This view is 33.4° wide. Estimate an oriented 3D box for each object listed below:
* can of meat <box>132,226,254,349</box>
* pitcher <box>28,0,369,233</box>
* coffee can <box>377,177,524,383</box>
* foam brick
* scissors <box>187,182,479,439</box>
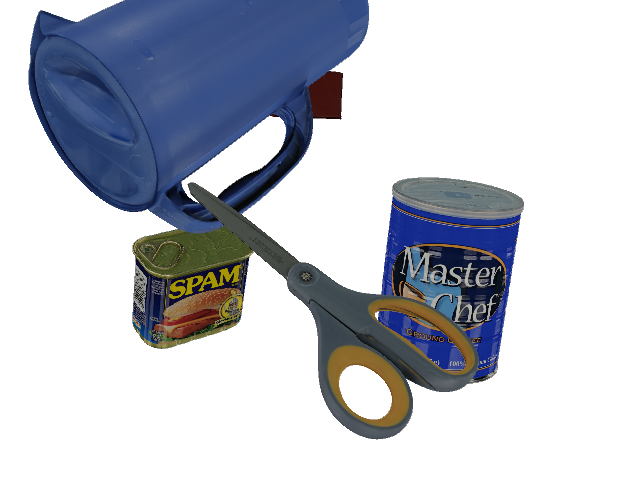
[{"bbox_3d":[-0.113,0.039,0.925,0.101,0.084,0.057,-14,41,-31],"label":"can of meat"},{"bbox_3d":[-0.072,-0.125,0.772,0.145,0.149,0.242,24,47,37],"label":"pitcher"},{"bbox_3d":[0.100,0.029,0.848,0.103,0.140,0.103,5,16,-2],"label":"coffee can"},{"bbox_3d":[-0.020,-0.160,1.160,0.078,0.051,0.053,0,11,-18],"label":"foam brick"},{"bbox_3d":[-0.011,0.040,0.593,0.202,0.096,0.016,26,-35,13],"label":"scissors"}]
